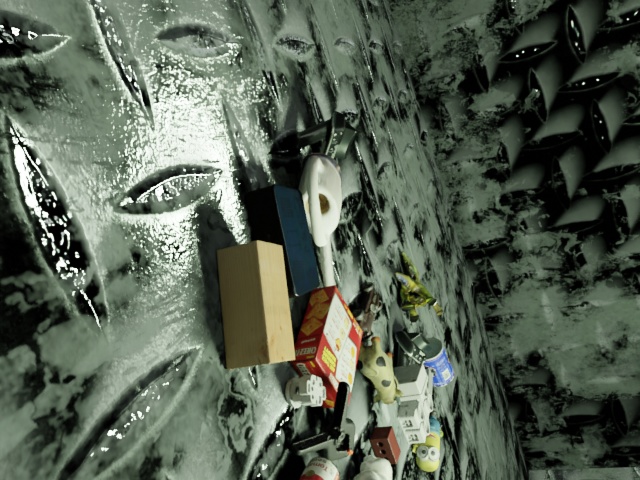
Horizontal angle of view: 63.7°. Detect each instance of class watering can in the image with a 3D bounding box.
[{"bbox_3d":[0.004,-0.063,1.250,0.230,0.104,0.339,-84,168,-51],"label":"watering can"}]

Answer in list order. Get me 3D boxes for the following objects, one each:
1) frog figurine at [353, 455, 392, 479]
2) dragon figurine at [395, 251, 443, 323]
[{"bbox_3d":[0.120,0.566,1.177,0.135,0.123,0.162,47,0,-34],"label":"frog figurine"},{"bbox_3d":[0.326,0.147,1.859,0.402,0.121,0.249,54,15,-42],"label":"dragon figurine"}]
